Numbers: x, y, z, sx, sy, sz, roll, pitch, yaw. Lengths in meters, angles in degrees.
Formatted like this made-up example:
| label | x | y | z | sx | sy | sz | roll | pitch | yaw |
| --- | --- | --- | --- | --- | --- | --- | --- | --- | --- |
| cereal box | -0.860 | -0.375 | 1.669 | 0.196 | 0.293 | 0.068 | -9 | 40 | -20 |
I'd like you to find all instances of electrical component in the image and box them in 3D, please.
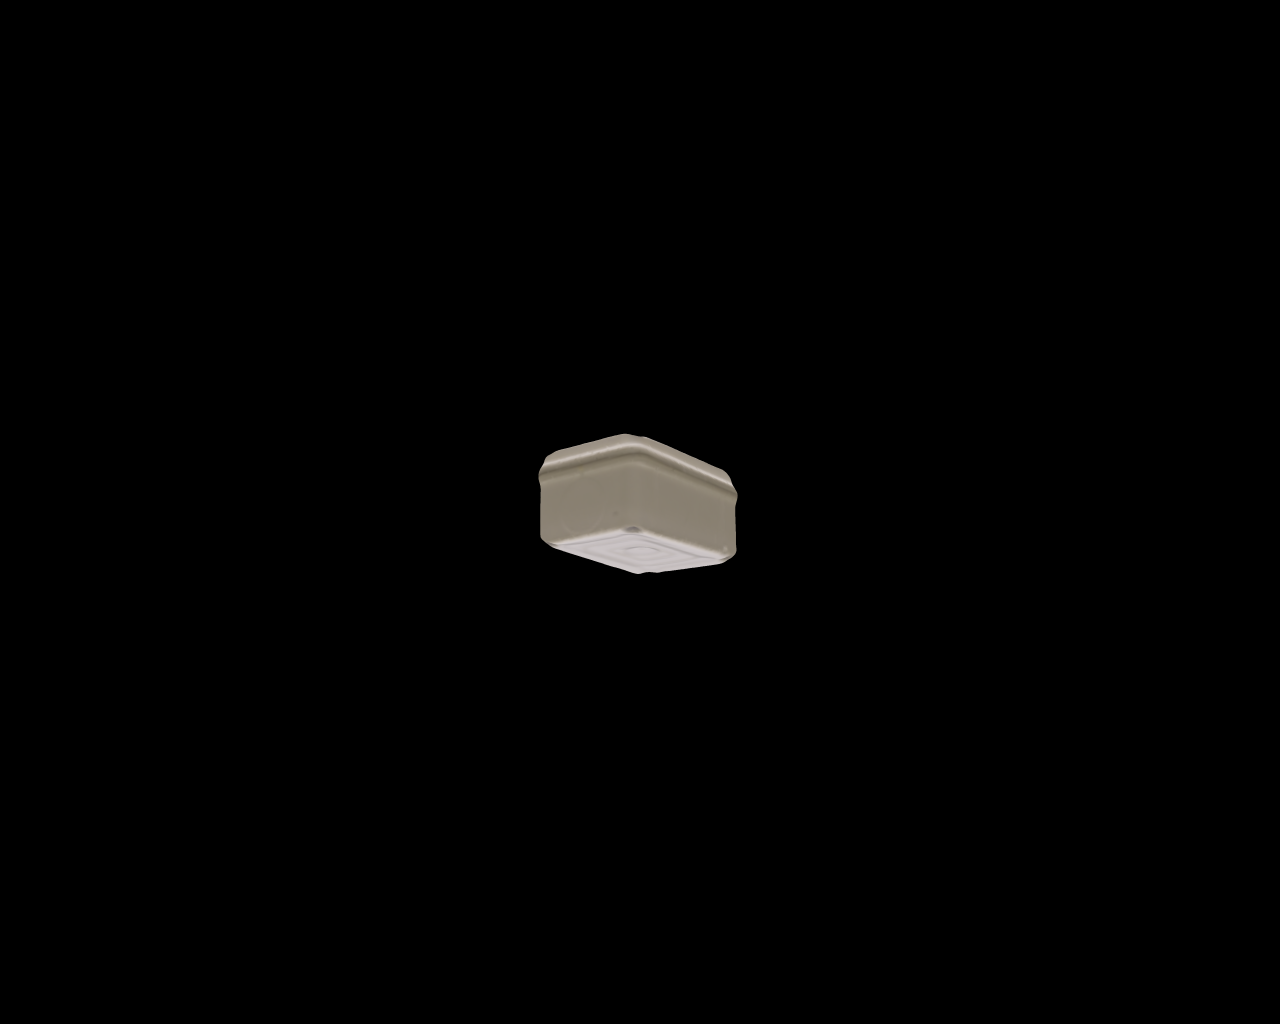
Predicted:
| label | x | y | z | sx | sy | sz | roll | pitch | yaw |
| --- | --- | --- | --- | --- | --- | --- | --- | --- | --- |
| electrical component | 0.001 | -0.003 | 0.650 | 0.078 | 0.057 | 0.113 | -11 | -19 | 34 |
